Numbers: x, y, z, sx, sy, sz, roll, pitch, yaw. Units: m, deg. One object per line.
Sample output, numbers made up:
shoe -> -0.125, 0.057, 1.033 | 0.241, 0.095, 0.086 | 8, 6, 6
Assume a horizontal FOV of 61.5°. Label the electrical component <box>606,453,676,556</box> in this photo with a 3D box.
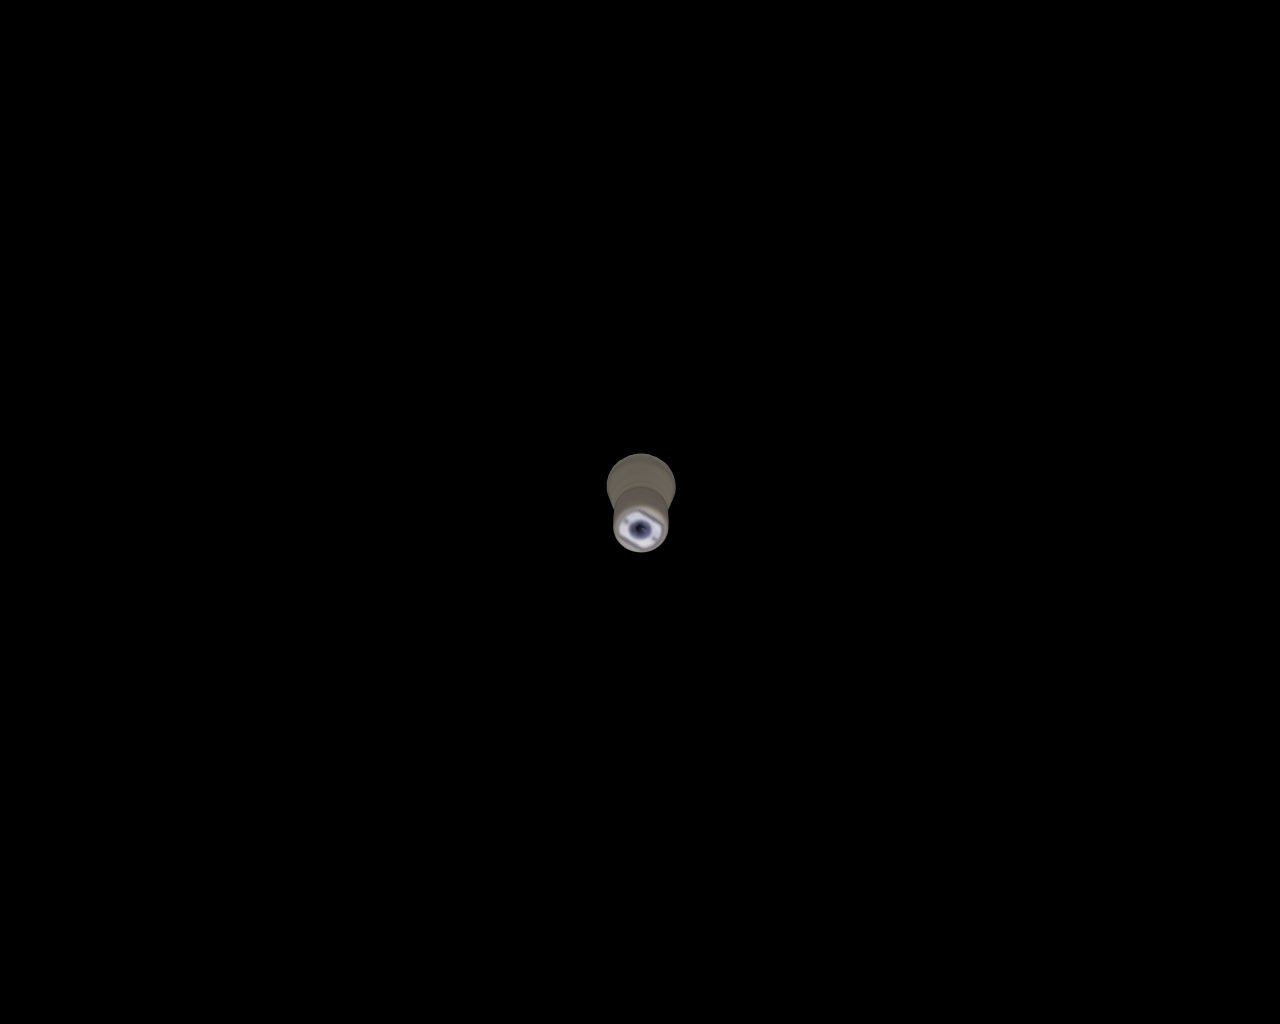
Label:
electrical component -> 0.001, -0.003, 0.650 | 0.044, 0.044, 0.065 | 0, 27, 0
